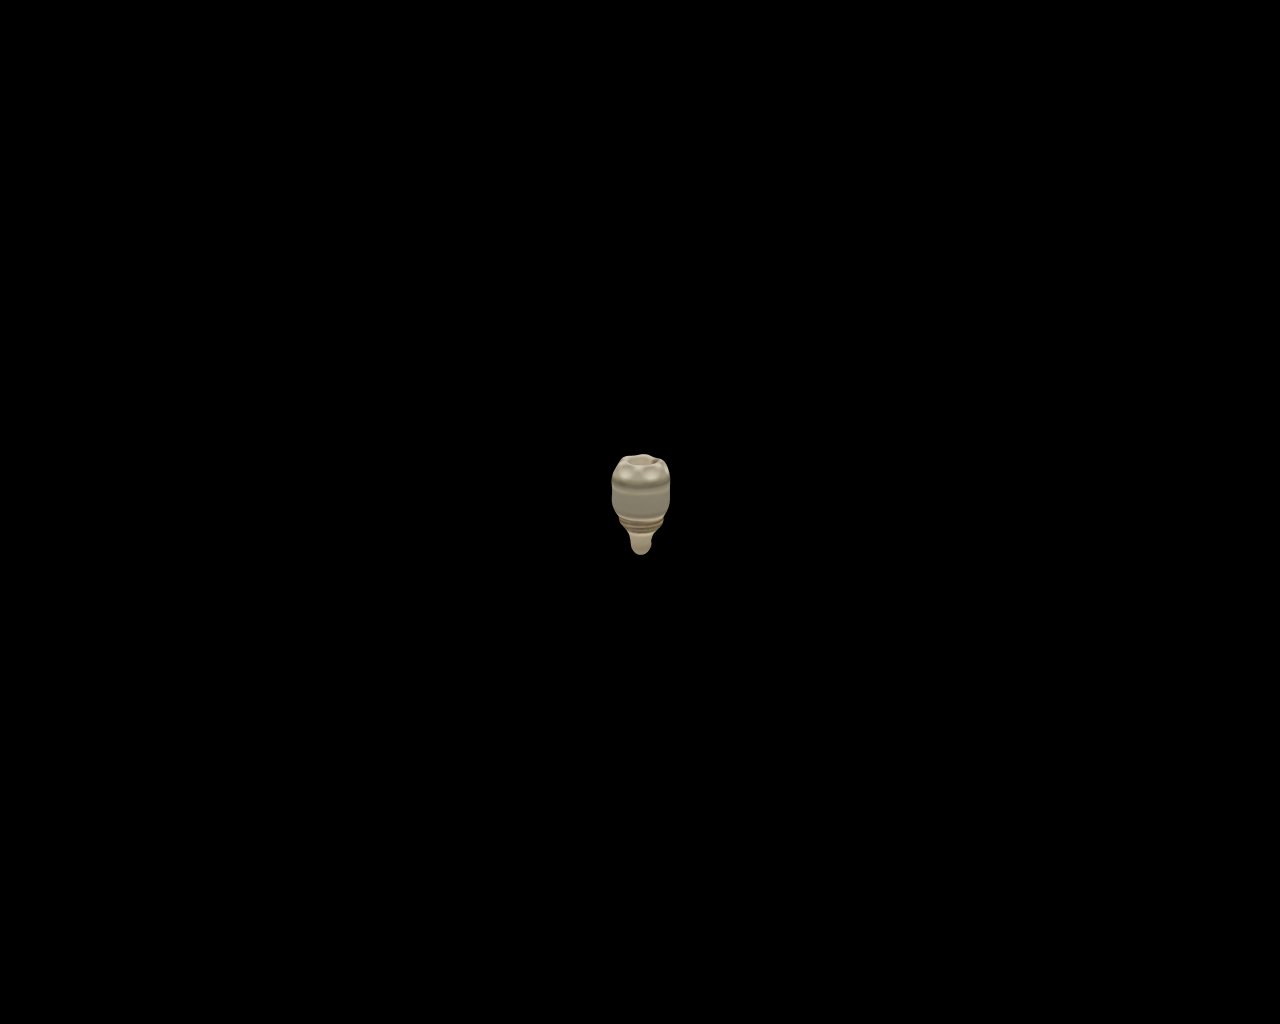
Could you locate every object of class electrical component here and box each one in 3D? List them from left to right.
[{"bbox_3d":[0.001,-0.003,0.650,0.035,0.061,0.035,0,20,0],"label":"electrical component"}]
